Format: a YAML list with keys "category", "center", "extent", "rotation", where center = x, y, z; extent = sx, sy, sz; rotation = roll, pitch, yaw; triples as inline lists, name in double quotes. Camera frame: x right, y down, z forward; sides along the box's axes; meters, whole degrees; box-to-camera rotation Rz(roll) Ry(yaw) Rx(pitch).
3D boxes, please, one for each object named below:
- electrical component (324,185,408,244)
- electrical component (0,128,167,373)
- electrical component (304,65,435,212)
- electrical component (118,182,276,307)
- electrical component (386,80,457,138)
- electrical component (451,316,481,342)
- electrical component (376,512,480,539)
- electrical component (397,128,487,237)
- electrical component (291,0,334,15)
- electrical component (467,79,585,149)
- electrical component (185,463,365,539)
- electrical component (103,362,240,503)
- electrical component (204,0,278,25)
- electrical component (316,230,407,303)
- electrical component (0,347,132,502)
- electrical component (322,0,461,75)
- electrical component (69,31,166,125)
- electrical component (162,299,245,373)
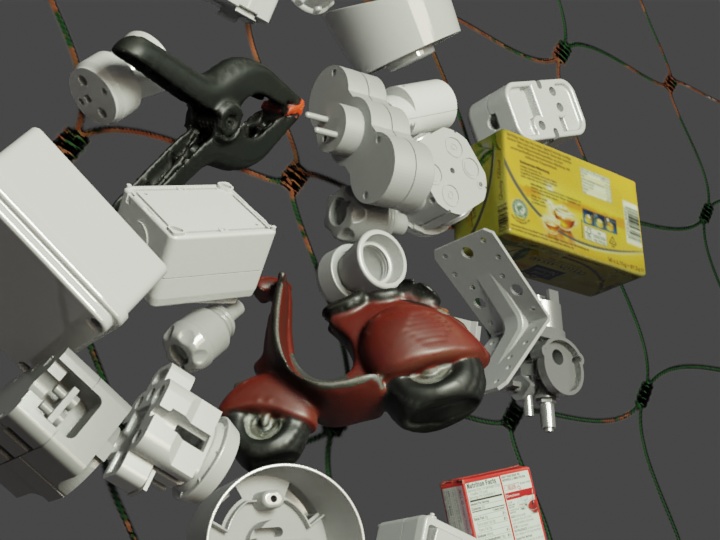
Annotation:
- category: "electrical component"
  center: [0.008, -0.039, 0.811]
  extent: [0.062, 0.043, 0.043]
  rotation: [10, 67, -38]
- category: "electrical component"
  center: [-0.182, -0.007, 0.600]
  extent: [0.108, 0.109, 0.056]
  rotation: [49, 47, -13]
- category: "electrical component"
  center: [-0.007, -0.101, 0.788]
  extent: [0.074, 0.052, 0.138]
  rotation: [9, 37, -36]
- category: "electrical component"
  center: [-0.104, -0.015, 0.689]
  extent: [0.096, 0.061, 0.062]
  rotation: [-6, 37, -44]
- category: "electrical component"
  center: [0.036, -0.128, 0.869]
  extent: [0.081, 0.043, 0.043]
  rotation: [-18, 85, -42]
- category: "electrical component"
  center: [0.047, 0.055, 0.792]
  extent: [0.081, 0.064, 0.042]
  rotation: [15, 79, -34]
- category: "electrical component"
  center: [0.047, 0.210, 0.733]
  extent: [0.062, 0.061, 0.096]
  rotation: [31, 56, -27]
- category: "electrical component"
  center: [0.057, -0.070, 0.859]
  extent: [0.080, 0.051, 0.080]
  rotation: [16, 64, -34]
- category: "electrical component"
  center: [-0.028, -0.234, 0.846]
  extent: [0.048, 0.062, 0.048]
  rotation: [16, 64, -35]
- category: "electrical component"
  center: [0.144, -0.130, 0.948]
  extent: [0.095, 0.059, 0.053]
  rotation: [-12, 81, -42]
- category: "electrical component"
  center: [-0.055, 0.172, 0.663]
  extent: [0.099, 0.064, 0.099]
  rotation: [15, 64, -34]
- category: "electrical component"
  center: [-0.111, 0.105, 0.649]
  extent: [0.057, 0.058, 0.078]
  rotation: [36, 53, -20]
- category: "electrical component"
  center: [-0.111, -0.228, 0.770]
  extent: [0.121, 0.079, 0.063]
  rotation: [24, 88, -31]
- category: "electrical component"
  center: [0.000, 0.000, 0.781]
  extent: [0.045, 0.055, 0.045]
  rotation: [16, 63, -34]
- category: "electrical component"
  center: [-0.170, 0.087, 0.584]
  extent: [0.055, 0.089, 0.050]
  rotation: [47, 50, -15]
- category: "electrical component"
  center: [0.028, -0.194, 0.856]
  extent: [0.099, 0.099, 0.064]
  rotation: [-32, 100, -42]
- category: "electrical component"
  center: [-0.157, -0.126, 0.709]
  extent: [0.045, 0.045, 0.055]
  rotation: [53, 49, -10]
- category: "electrical component"
  center: [-0.098, 0.039, 0.700]
  extent: [0.035, 0.035, 0.061]
  rotation: [56, 45, -8]
